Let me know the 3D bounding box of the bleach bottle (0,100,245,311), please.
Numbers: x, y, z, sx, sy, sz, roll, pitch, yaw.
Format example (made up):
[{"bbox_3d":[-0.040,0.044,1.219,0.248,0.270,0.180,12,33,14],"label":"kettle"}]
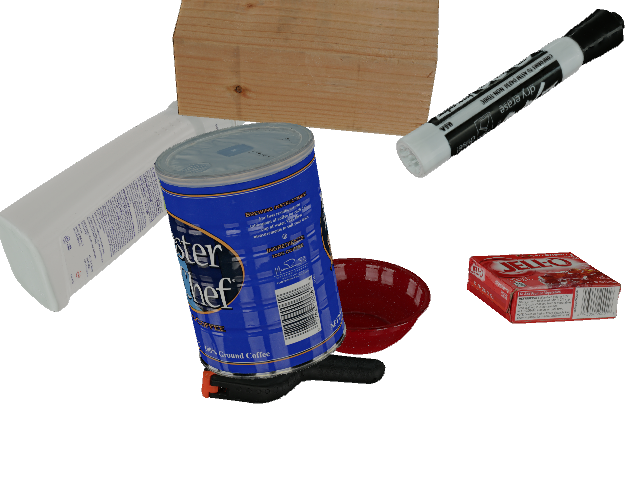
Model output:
[{"bbox_3d":[-0.162,-0.049,0.947,0.068,0.102,0.250,35,58,26],"label":"bleach bottle"}]

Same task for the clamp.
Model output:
[{"bbox_3d":[-0.037,0.103,1.010,0.171,0.039,0.120,-8,35,-23],"label":"clamp"}]

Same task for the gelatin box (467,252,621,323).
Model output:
[{"bbox_3d":[0.163,0.033,0.787,0.089,0.030,0.073,-1,18,-17],"label":"gelatin box"}]

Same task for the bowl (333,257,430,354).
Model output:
[{"bbox_3d":[0.040,0.079,1.186,0.162,0.055,0.162,1,27,0],"label":"bowl"}]

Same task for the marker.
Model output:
[{"bbox_3d":[0.085,-0.066,0.462,0.121,0.020,0.020,-34,11,-16],"label":"marker"}]

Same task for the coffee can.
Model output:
[{"bbox_3d":[-0.044,0.005,0.701,0.103,0.140,0.103,-9,22,3],"label":"coffee can"}]

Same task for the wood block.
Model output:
[{"bbox_3d":[-0.010,-0.154,0.879,0.206,0.090,0.091,6,-38,1],"label":"wood block"}]
